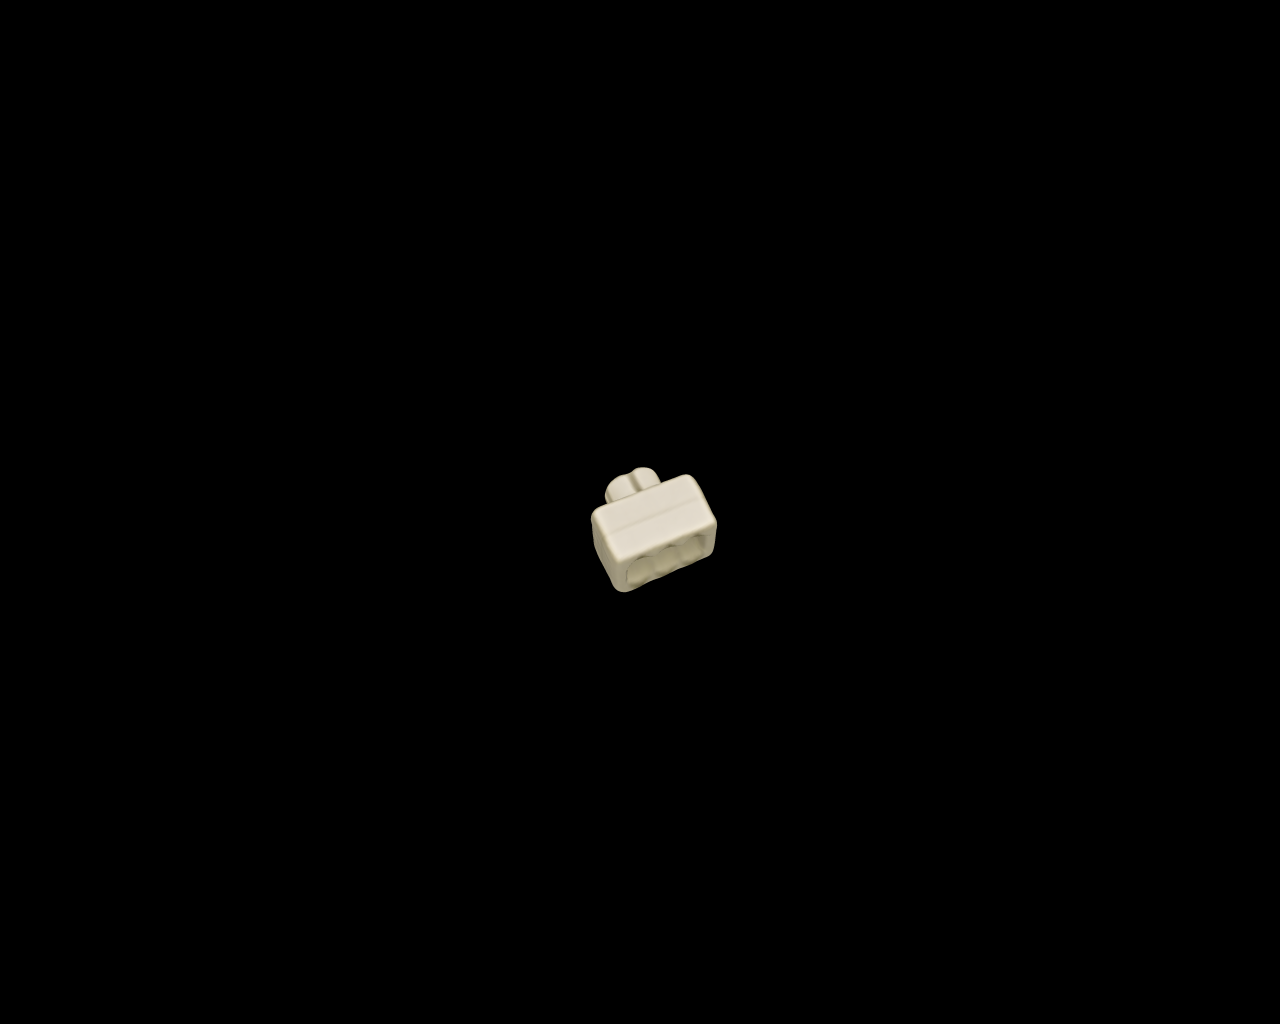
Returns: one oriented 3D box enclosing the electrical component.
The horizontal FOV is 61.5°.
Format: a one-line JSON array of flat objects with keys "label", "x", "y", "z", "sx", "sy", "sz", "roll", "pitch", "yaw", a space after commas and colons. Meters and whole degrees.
[{"label": "electrical component", "x": 0.001, "y": -0.003, "z": 0.650, "sx": 0.066, "sy": 0.077, "sz": 0.047, "roll": -22, "pitch": -25, "yaw": -10}]
